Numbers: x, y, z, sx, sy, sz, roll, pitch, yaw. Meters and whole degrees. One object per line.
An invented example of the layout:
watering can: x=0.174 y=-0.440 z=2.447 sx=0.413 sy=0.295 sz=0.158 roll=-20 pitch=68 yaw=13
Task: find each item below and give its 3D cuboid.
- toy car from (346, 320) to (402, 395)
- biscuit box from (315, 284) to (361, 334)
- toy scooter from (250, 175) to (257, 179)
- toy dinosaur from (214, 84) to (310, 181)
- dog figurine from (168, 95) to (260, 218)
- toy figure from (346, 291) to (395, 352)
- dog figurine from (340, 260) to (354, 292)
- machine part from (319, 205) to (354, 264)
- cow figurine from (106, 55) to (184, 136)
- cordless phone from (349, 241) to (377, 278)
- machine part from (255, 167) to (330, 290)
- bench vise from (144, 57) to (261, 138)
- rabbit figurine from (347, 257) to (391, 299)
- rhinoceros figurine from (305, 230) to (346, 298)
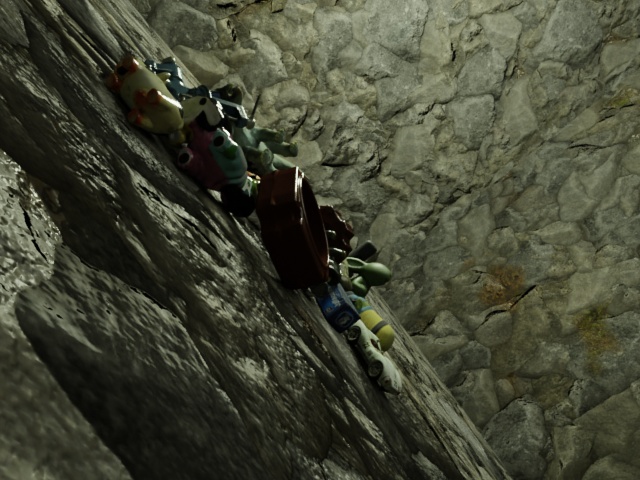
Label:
toy car: x=0.117 y=0.251 z=1.159 sx=0.073 sy=0.056 sz=0.202 roll=48 pitch=4 yaw=-36
biscuit box: x=0.025 y=0.127 z=1.235 sx=0.062 sy=0.059 sz=0.203 roll=51 pitch=3 yaw=-30
toy scooter: x=-0.153 y=-0.115 z=1.381 sx=0.135 sy=0.075 sz=0.184 roll=46 pitch=11 yaw=-34
toy dinosaur: x=-0.164 y=-0.223 z=1.345 sx=0.192 sy=0.131 sz=0.404 roll=18 pitch=-12 yaw=19
dog figurine: x=-0.183 y=-0.145 z=1.015 sx=0.192 sy=0.108 sz=0.219 roll=68 pitch=7 yaw=29
toy figure: x=0.110 y=0.199 z=1.319 sx=0.082 sy=0.089 sz=0.180 roll=37 pitch=15 yaw=-51
dog figurine: x=0.025 y=0.048 z=1.426 sx=0.172 sy=0.121 sz=0.191 roll=60 pitch=1 yaw=-25
machine part: x=-0.003 y=-0.004 z=1.376 sx=0.179 sy=0.179 sz=0.056 roll=53 pitch=8 yaw=25
cow figurine: x=-0.295 y=-0.252 z=0.925 sx=0.195 sy=0.085 sz=0.127 roll=51 pitch=9 yaw=29
cordless phone: x=0.074 y=0.044 z=1.663 sx=0.146 sy=0.184 sz=0.089 roll=50 pitch=8 yaw=-14
machine part: x=-0.046 y=-0.023 z=1.031 sx=0.201 sy=0.087 sz=0.200 roll=-88 pitch=161 yaw=-55
bench vise: x=-0.251 y=-0.279 z=1.110 sx=0.240 sy=0.128 sz=0.224 roll=6 pitch=41 yaw=-33
rabbit figurine: x=0.123 y=0.124 z=1.570 sx=0.159 sy=0.170 sz=0.121 roll=53 pitch=4 yaw=22
rhinoceros figurine: x=-0.002 y=0.049 z=1.195 sx=0.112 sy=0.073 sz=0.190 roll=5 pitch=38 yaw=-16
